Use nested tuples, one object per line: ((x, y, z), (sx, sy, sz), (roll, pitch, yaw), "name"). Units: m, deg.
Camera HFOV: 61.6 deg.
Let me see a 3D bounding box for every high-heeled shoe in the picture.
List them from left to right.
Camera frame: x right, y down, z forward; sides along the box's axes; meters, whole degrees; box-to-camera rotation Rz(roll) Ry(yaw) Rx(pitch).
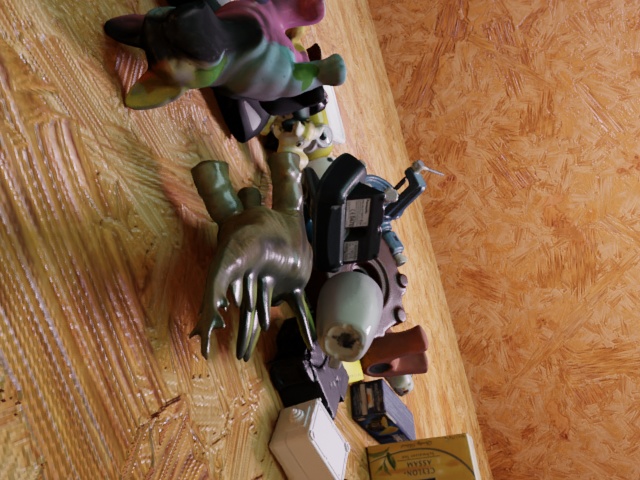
((-0.141, -0.226, 0.637), (0.248, 0.086, 0.145), (27, 79, -45), "high-heeled shoe")

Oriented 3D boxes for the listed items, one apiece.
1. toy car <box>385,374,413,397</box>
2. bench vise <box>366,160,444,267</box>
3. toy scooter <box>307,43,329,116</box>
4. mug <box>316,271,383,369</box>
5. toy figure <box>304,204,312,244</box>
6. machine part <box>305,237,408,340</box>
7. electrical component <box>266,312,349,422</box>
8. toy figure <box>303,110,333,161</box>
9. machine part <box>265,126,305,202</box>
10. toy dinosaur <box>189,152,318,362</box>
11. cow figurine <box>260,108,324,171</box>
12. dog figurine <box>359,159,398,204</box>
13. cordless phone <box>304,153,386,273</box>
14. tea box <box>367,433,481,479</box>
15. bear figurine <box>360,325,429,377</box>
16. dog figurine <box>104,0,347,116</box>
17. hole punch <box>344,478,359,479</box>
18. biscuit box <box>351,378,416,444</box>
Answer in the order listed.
((0.112, 0.190, 0.990), (0.202, 0.056, 0.073), (61, 0, 36), "toy car")
((0.149, -0.066, 1.133), (0.129, 0.240, 0.224), (4, 54, -36), "bench vise")
((-0.049, -0.290, 0.845), (0.183, 0.075, 0.135), (41, 44, -25), "toy scooter")
((0.027, 0.103, 0.631), (0.107, 0.081, 0.109), (-65, 177, -71), "mug")
((-0.003, -0.001, 0.851), (0.154, 0.058, 0.064), (52, 48, -56), "toy figure")
((0.055, 0.065, 0.790), (0.179, 0.056, 0.179), (19, 60, -37), "machine part")
((-0.010, 0.160, 0.687), (0.134, 0.058, 0.114), (-66, 139, -63), "electrical component")
((-0.024, -0.226, 0.939), (0.089, 0.082, 0.180), (-2, 74, -71), "toy figure")
((-0.052, -0.118, 0.828), (0.084, 0.039, 0.138), (3, 71, -78), "machine part")
((-0.053, 0.015, 0.534), (0.471, 0.105, 0.198), (22, 56, -82), "toy dinosaur")
((-0.044, -0.183, 0.751), (0.068, 0.098, 0.167), (-7, 67, -58), "cow figurine")
((0.045, -0.050, 1.013), (0.121, 0.172, 0.190), (52, -13, -1), "dog figurine")
((0.011, -0.063, 0.706), (0.184, 0.089, 0.146), (-113, -163, -45), "cordless phone")
((0.170, 0.377, 0.877), (0.068, 0.170, 0.098), (49, 30, -58), "tea box")
((0.101, 0.131, 0.918), (0.120, 0.132, 0.196), (76, 4, -48), "bear figurine")
((-0.099, -0.183, 0.552), (0.192, 0.219, 0.108), (173, -96, -68), "dog figurine")
((0.029, 0.349, 0.632), (0.115, 0.092, 0.142), (26, 47, -29), "hole punch")
((0.116, 0.312, 0.948), (0.202, 0.059, 0.063), (55, 25, -47), "biscuit box")
